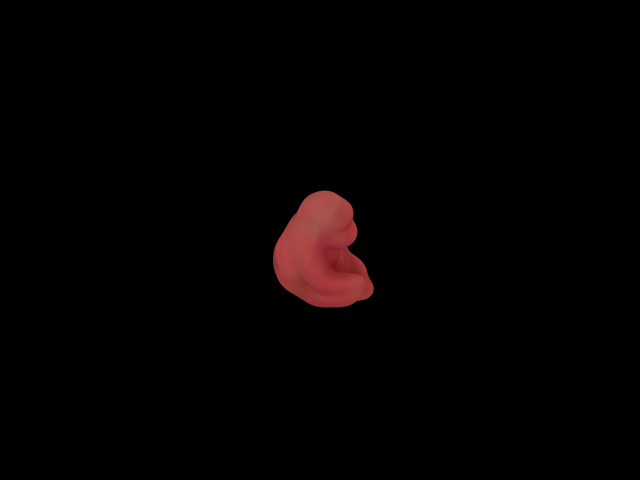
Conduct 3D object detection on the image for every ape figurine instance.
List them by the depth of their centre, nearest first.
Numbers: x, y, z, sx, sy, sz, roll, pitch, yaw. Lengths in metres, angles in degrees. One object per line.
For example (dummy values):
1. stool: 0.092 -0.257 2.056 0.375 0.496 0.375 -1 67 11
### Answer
1. ape figurine: 0.004 0.001 0.400 0.076 0.092 0.078 5 59 3
